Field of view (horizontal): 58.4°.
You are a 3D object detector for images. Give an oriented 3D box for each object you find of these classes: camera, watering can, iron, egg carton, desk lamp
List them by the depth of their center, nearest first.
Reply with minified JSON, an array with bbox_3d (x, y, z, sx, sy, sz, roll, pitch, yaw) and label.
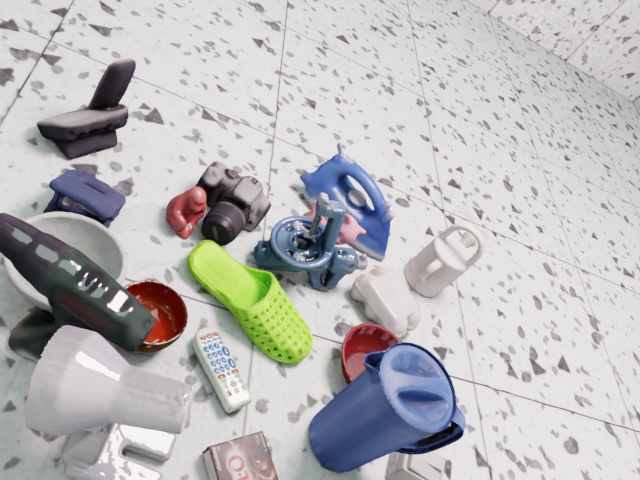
[{"bbox_3d":[-0.251,0.211,0.698,0.204,0.213,0.118,26,44,-15],"label":"desk lamp"},{"bbox_3d":[-0.175,-0.066,1.070,0.143,0.100,0.137,35,42,-6],"label":"camera"},{"bbox_3d":[0.135,0.127,1.159,0.107,0.069,0.150,-22,70,-45],"label":"egg carton"},{"bbox_3d":[0.085,-0.085,1.246,0.258,0.141,0.119,46,42,6],"label":"iron"},{"bbox_3d":[0.282,0.031,1.254,0.101,0.193,0.173,36,42,-6],"label":"watering can"}]

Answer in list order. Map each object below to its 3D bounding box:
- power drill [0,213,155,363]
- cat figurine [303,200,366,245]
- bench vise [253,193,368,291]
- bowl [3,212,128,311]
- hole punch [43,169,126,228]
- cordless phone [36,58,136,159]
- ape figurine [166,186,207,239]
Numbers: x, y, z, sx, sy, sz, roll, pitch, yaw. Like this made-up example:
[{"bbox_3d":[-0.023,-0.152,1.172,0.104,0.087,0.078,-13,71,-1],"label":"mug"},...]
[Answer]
[{"bbox_3d":[-0.336,0.087,0.744,0.230,0.208,0.076,32,43,-10],"label":"power drill"},{"bbox_3d":[0.024,-0.030,1.173,0.128,0.117,0.067,40,42,0],"label":"cat figurine"},{"bbox_3d":[0.006,-0.006,1.064,0.208,0.219,0.121,2,55,-35],"label":"bench vise"},{"bbox_3d":[-0.379,0.044,0.848,0.168,0.074,0.167,20,46,-22],"label":"bowl"},{"bbox_3d":[-0.379,-0.069,0.931,0.109,0.091,0.101,30,43,-11],"label":"hole punch"},{"bbox_3d":[-0.397,-0.241,0.992,0.094,0.184,0.148,45,42,5],"label":"cordless phone"},{"bbox_3d":[-0.233,-0.059,1.029,0.078,0.092,0.076,-18,68,-44],"label":"ape figurine"}]
